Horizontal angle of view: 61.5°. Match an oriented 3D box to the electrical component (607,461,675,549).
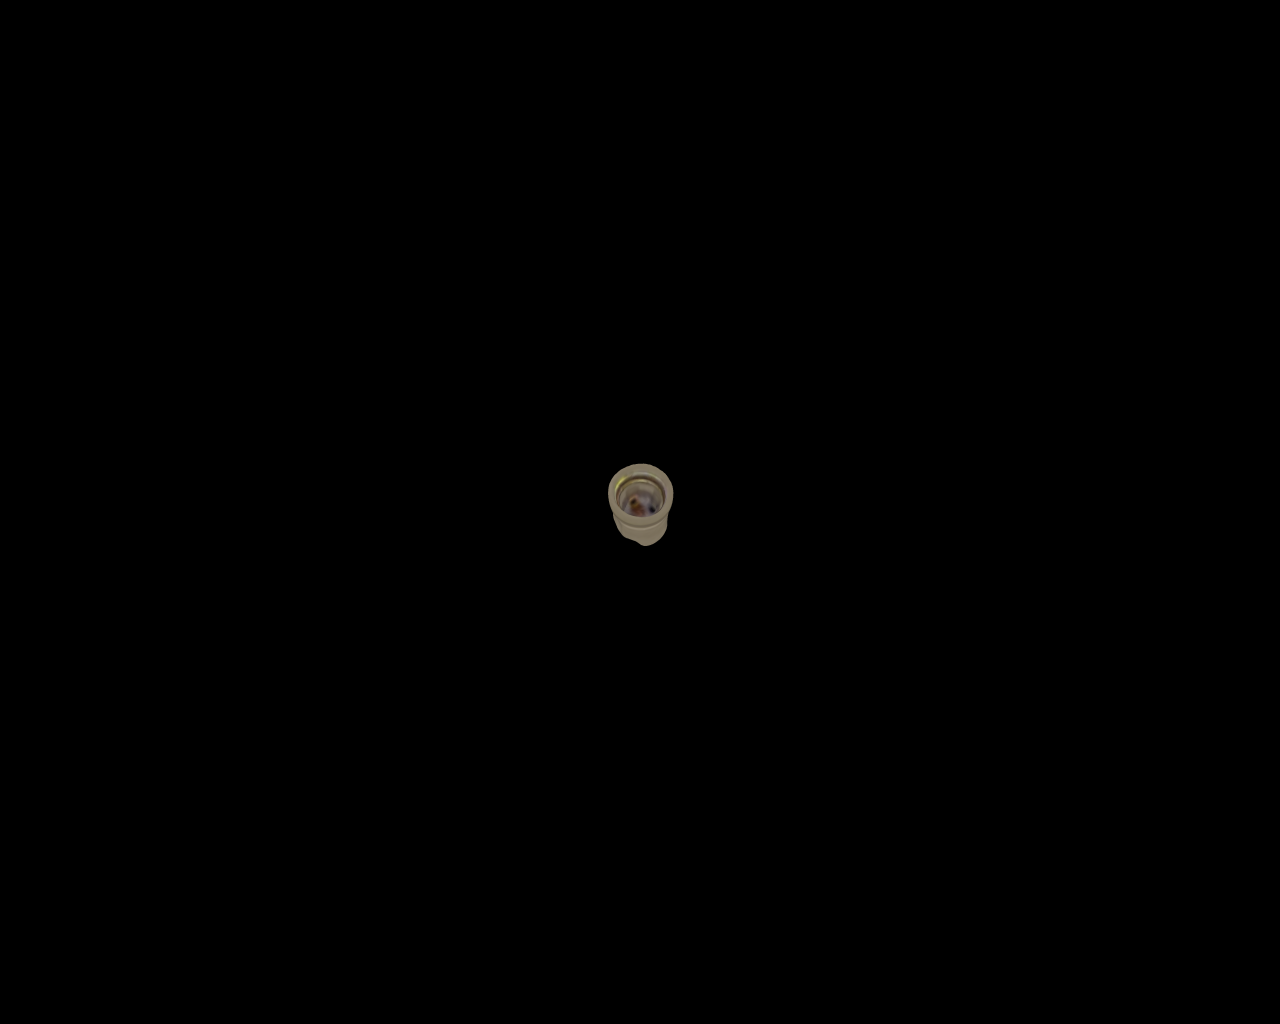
[{"bbox_3d":[0.001,-0.003,0.650,0.040,0.040,0.046,0,-27,0],"label":"electrical component"}]
